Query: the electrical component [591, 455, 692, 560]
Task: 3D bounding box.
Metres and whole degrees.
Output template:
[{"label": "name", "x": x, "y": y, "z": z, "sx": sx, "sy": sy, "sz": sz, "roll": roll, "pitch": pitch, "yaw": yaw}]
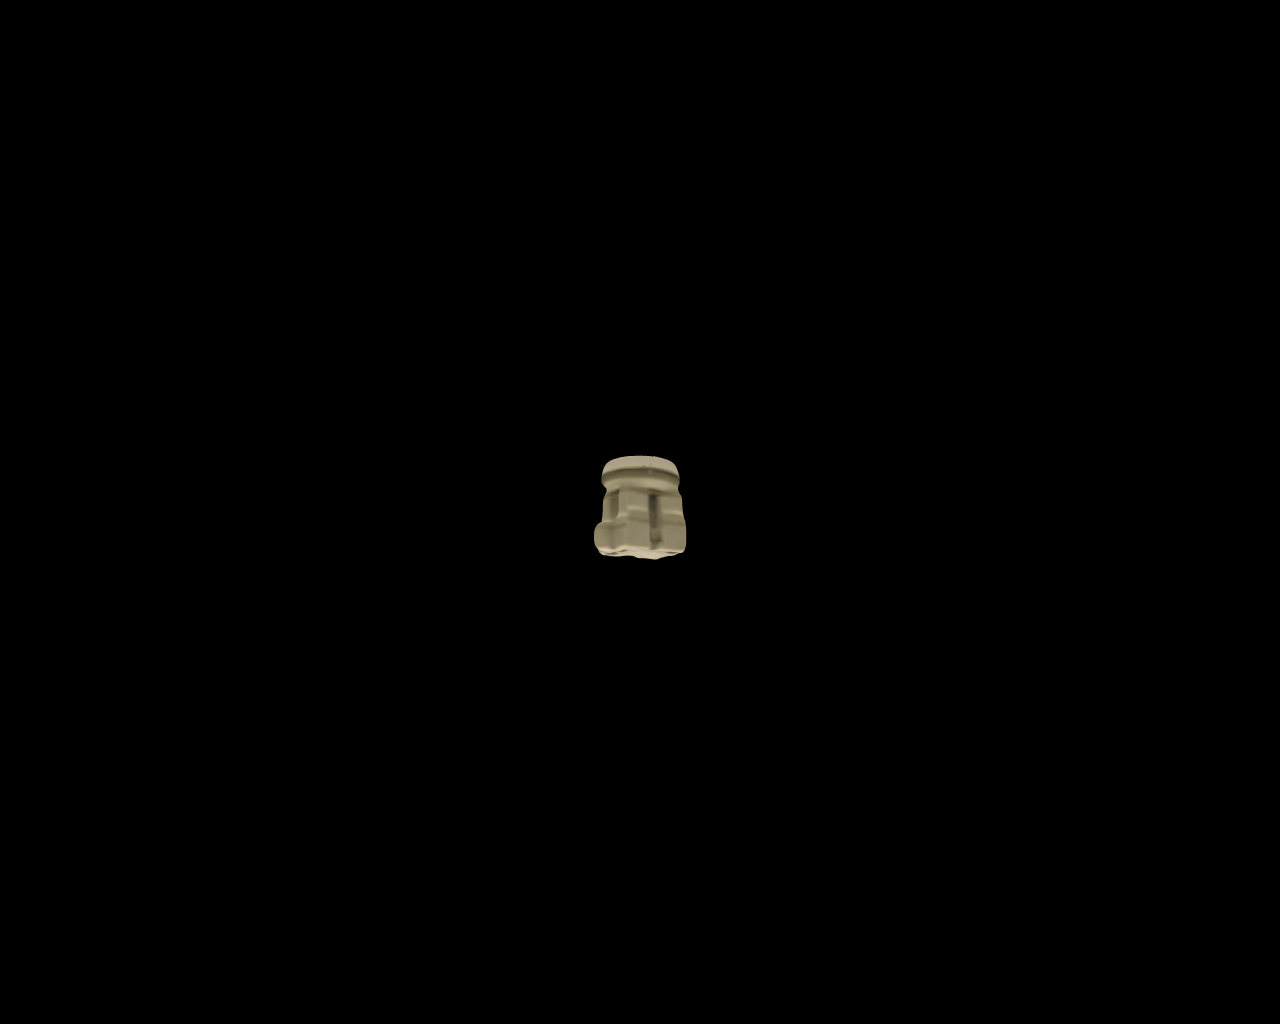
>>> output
[{"label": "electrical component", "x": 0.001, "y": -0.003, "z": 0.650, "sx": 0.066, "sy": 0.055, "sz": 0.048, "roll": 7, "pitch": -15, "yaw": -30}]
